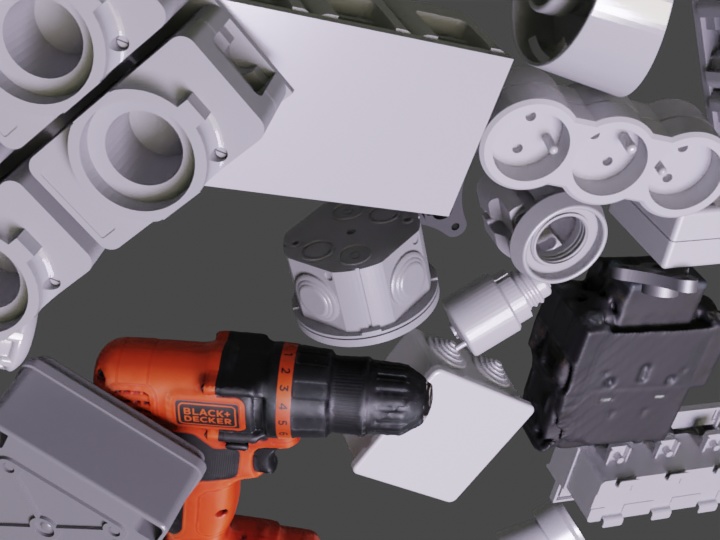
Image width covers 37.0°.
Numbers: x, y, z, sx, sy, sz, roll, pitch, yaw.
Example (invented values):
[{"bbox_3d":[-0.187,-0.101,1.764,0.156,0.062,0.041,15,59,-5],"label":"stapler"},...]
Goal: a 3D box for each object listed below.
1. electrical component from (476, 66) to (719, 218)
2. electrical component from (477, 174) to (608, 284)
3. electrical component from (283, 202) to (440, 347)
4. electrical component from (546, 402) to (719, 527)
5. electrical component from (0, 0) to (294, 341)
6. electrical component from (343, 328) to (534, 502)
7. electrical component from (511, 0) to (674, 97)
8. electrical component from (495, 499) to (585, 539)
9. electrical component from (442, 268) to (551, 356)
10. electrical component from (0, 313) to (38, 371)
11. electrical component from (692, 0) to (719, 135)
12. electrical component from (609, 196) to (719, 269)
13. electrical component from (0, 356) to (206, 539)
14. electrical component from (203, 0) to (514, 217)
[{"bbox_3d":[0.121,-0.075,0.571,0.138,0.073,0.052,9,124,-15],"label":"electrical component"},{"bbox_3d":[0.104,-0.029,0.611,0.058,0.057,0.078,-23,130,-5],"label":"electrical component"},{"bbox_3d":[0.000,0.000,0.576,0.080,0.080,0.051,-19,124,-8],"label":"electrical component"},{"bbox_3d":[0.207,0.140,0.775,0.121,0.063,0.078,-3,126,-20],"label":"electrical component"},{"bbox_3d":[-0.135,-0.051,0.444,0.186,0.060,0.105,-34,109,22],"label":"electrical component"},{"bbox_3d":[0.045,0.092,0.682,0.100,0.048,0.099,24,113,-34],"label":"electrical component"},{"bbox_3d":[0.116,-0.136,0.512,0.064,0.099,0.099,8,121,-20],"label":"electrical component"},{"bbox_3d":[0.136,0.202,0.804,0.055,0.045,0.045,-32,130,3],"label":"electrical component"},{"bbox_3d":[0.086,0.019,0.650,0.078,0.040,0.040,-31,130,2],"label":"electrical component"},{"bbox_3d":[-0.195,0.023,0.537,0.062,0.048,0.048,13,119,-22],"label":"electrical component"},{"bbox_3d":[0.229,-0.125,0.552,0.089,0.062,0.150,-16,106,-11],"label":"electrical component"},{"bbox_3d":[0.188,-0.051,0.623,0.047,0.065,0.076,-5,126,-19],"label":"electrical component"},{"bbox_3d":[-0.154,0.117,0.573,0.109,0.056,0.108,33,129,-5],"label":"electrical component"},{"bbox_3d":[-0.018,-0.087,0.515,0.150,0.061,0.089,6,122,-25],"label":"electrical component"}]
